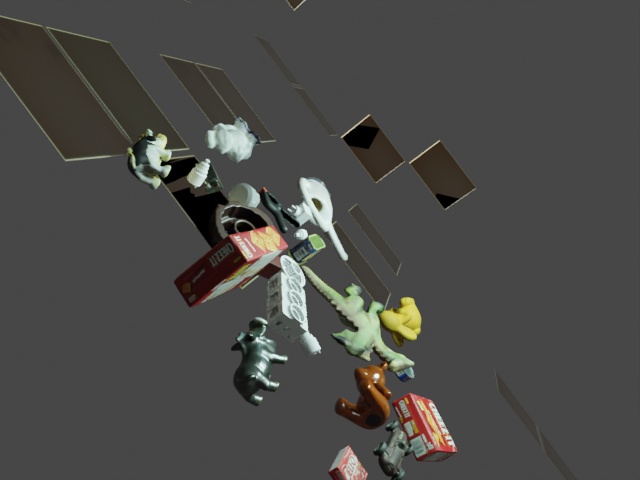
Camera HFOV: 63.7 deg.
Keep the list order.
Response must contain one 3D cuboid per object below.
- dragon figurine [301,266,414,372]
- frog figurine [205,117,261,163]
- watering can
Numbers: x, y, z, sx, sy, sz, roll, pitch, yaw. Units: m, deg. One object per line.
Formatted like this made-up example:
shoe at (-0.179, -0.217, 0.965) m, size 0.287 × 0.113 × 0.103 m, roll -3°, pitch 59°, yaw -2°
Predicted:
dragon figurine at (0.089, 0.235, 1.460) m, size 0.410 × 0.121 × 0.246 m, roll 35°, pitch 17°, yaw -2°
frog figurine at (-0.288, -0.302, 1.608) m, size 0.161 × 0.121 × 0.137 m, roll -31°, pitch 93°, yaw -36°
watering can at (0.006, -0.096, 1.903) m, size 0.342 × 0.103 × 0.229 m, roll 58°, pitch 13°, yaw -27°
